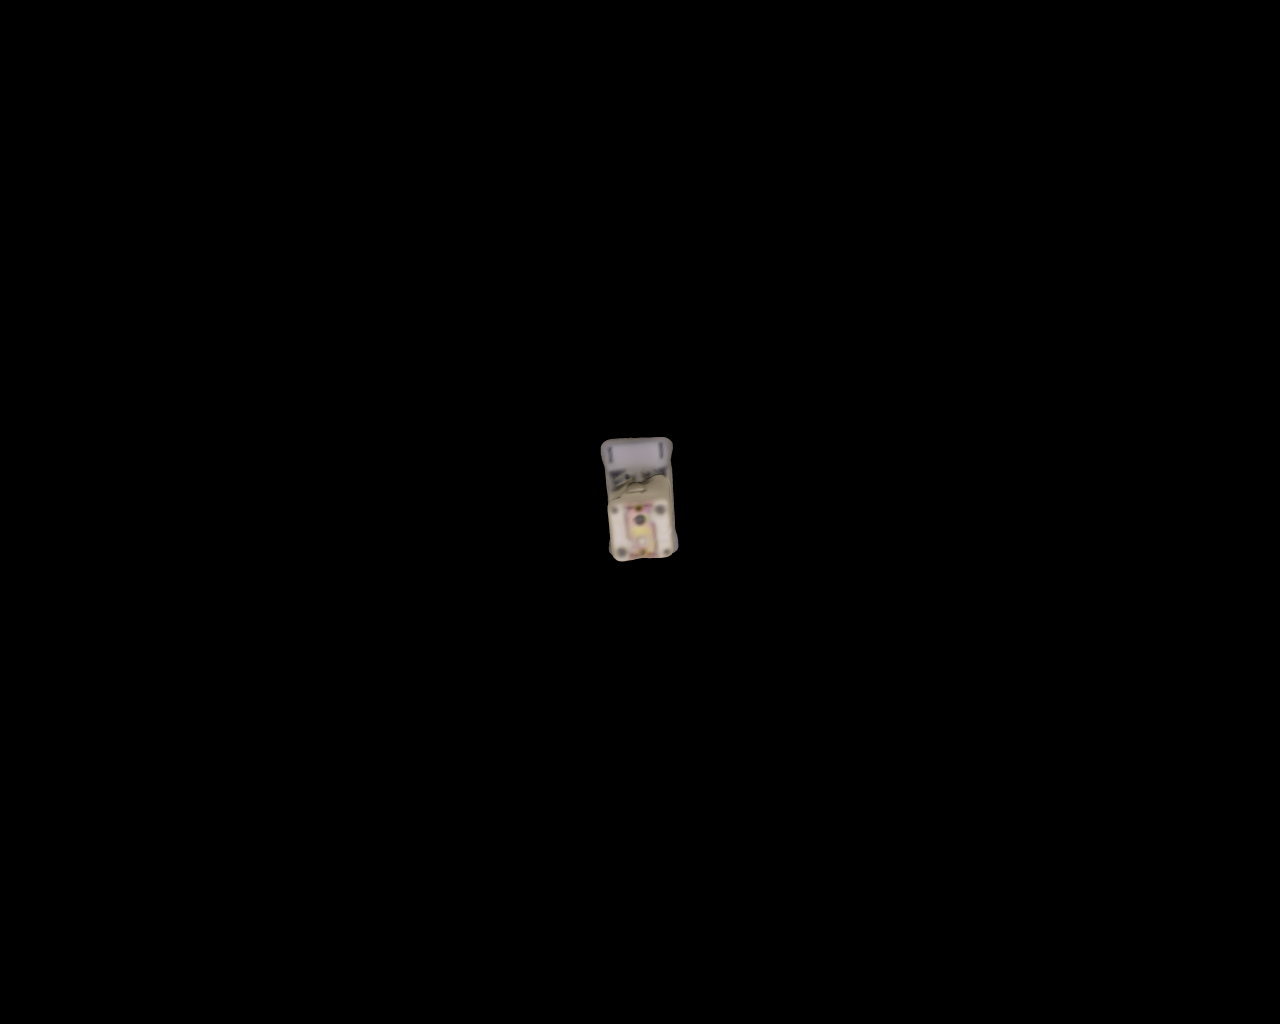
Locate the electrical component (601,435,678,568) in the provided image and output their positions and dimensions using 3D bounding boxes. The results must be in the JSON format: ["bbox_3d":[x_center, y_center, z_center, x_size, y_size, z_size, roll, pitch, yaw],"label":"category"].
[{"bbox_3d":[0.001,-0.003,0.650,0.042,0.080,0.064,-4,28,2],"label":"electrical component"}]
